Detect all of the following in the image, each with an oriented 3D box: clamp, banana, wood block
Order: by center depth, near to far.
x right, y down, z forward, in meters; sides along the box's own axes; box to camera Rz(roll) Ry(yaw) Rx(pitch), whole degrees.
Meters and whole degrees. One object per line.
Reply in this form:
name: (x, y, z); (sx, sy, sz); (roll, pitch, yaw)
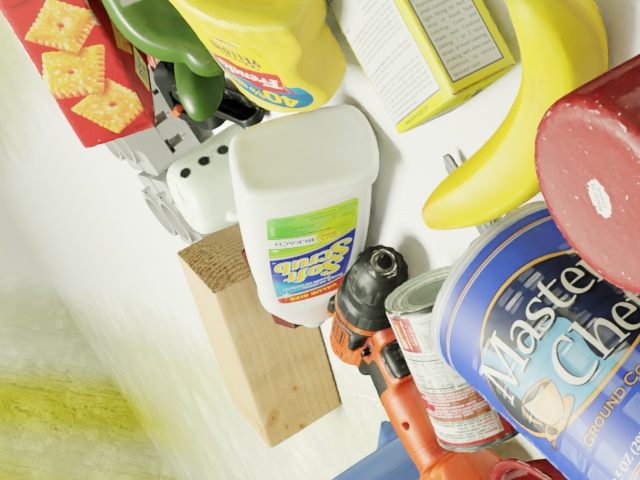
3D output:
banana: (0.093, -0.059, 0.502); (0.070, 0.037, 0.198); (20, 148, 11)
clamp: (-0.101, -0.127, 0.933); (0.120, 0.039, 0.171); (48, 170, 2)
wood block: (-0.058, 0.091, 1.058); (0.091, 0.090, 0.206); (39, 152, 50)

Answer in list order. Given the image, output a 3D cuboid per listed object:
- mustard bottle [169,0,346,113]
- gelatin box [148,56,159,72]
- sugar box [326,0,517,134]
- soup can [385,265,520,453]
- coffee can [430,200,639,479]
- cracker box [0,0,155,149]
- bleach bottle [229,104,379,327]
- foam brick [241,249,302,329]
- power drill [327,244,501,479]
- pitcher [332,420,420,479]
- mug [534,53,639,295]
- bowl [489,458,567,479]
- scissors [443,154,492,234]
mustard bottle: (-0.032, -0.122, 0.651); (0.096, 0.058, 0.191); (26, 174, 14)
gelatin box: (-0.153, -0.196, 0.990); (0.073, 0.030, 0.089); (60, 161, 5)
sugar box: (0.030, -0.148, 0.560); (0.176, 0.048, 0.093); (64, 165, 1)
soup can: (0.090, 0.075, 0.684); (0.069, 0.068, 0.102); (12, 128, 66)
coffee can: (0.133, 0.060, 0.493); (0.140, 0.102, 0.103); (44, 155, 41)
cracker box: (-0.200, -0.204, 0.834); (0.213, 0.072, 0.164); (70, -177, -50)
bleach bottle: (-0.005, 0.001, 0.810); (0.251, 0.102, 0.068); (82, 174, -61)
foam brick: (-0.026, 0.032, 0.950); (0.078, 0.053, 0.051); (66, 161, -12)
power drill: (0.068, 0.106, 0.790); (0.188, 0.057, 0.184); (62, 167, 19)
pitcher: (0.021, 0.274, 0.871); (0.145, 0.242, 0.149); (66, 167, -20)
mug: (0.136, -0.035, 0.383); (0.093, 0.081, 0.117); (58, 161, 12)
bowl: (0.173, 0.191, 0.648); (0.162, 0.055, 0.162); (51, 159, 28)
scissors: (0.121, 0.048, 0.644); (0.202, 0.016, 0.096); (57, 160, 15)
